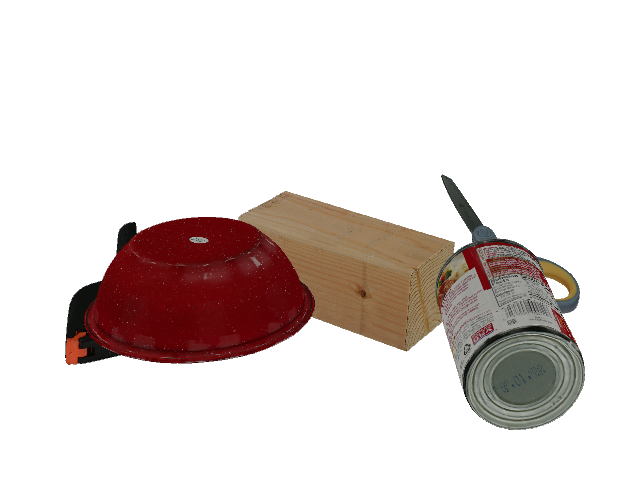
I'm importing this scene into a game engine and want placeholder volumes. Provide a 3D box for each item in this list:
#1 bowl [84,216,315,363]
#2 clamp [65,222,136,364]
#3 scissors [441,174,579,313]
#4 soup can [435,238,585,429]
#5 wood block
[{"bbox_3d":[-0.085,0.024,0.741,0.162,0.055,0.162,-1,22,0],"label":"bowl"},{"bbox_3d":[-0.180,0.051,1.023,0.165,0.036,0.209,26,35,24],"label":"clamp"},{"bbox_3d":[0.157,0.004,0.894,0.096,0.016,0.201,1,38,-1],"label":"scissors"},{"bbox_3d":[0.107,0.052,0.614,0.068,0.068,0.102,0,28,-3],"label":"soup can"},{"bbox_3d":[0.023,0.028,1.097,0.206,0.091,0.090,18,31,30],"label":"wood block"}]
